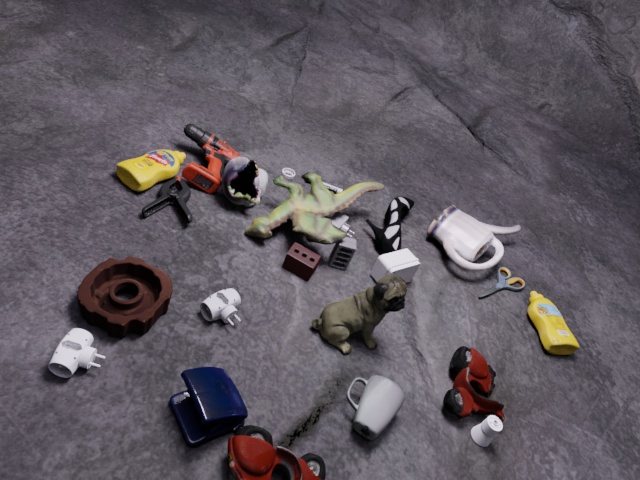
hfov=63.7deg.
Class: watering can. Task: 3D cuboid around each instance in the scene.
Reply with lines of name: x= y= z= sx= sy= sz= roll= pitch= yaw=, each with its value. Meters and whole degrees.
watering can: x=0.466 y=-0.021 z=1.568 sx=0.226 sy=0.101 sz=0.352 roll=40 pitch=43 yaw=20

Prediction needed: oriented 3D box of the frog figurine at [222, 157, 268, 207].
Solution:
frog figurine: x=-0.204 y=-0.161 z=1.403 sx=0.123 sy=0.136 sz=0.161 roll=-24 pitch=13 yaw=0

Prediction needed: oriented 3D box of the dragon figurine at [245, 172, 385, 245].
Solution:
dragon figurine: x=0.004 y=-0.069 z=1.364 sx=0.411 sy=0.119 sz=0.249 roll=-6 pitch=45 yaw=-9
